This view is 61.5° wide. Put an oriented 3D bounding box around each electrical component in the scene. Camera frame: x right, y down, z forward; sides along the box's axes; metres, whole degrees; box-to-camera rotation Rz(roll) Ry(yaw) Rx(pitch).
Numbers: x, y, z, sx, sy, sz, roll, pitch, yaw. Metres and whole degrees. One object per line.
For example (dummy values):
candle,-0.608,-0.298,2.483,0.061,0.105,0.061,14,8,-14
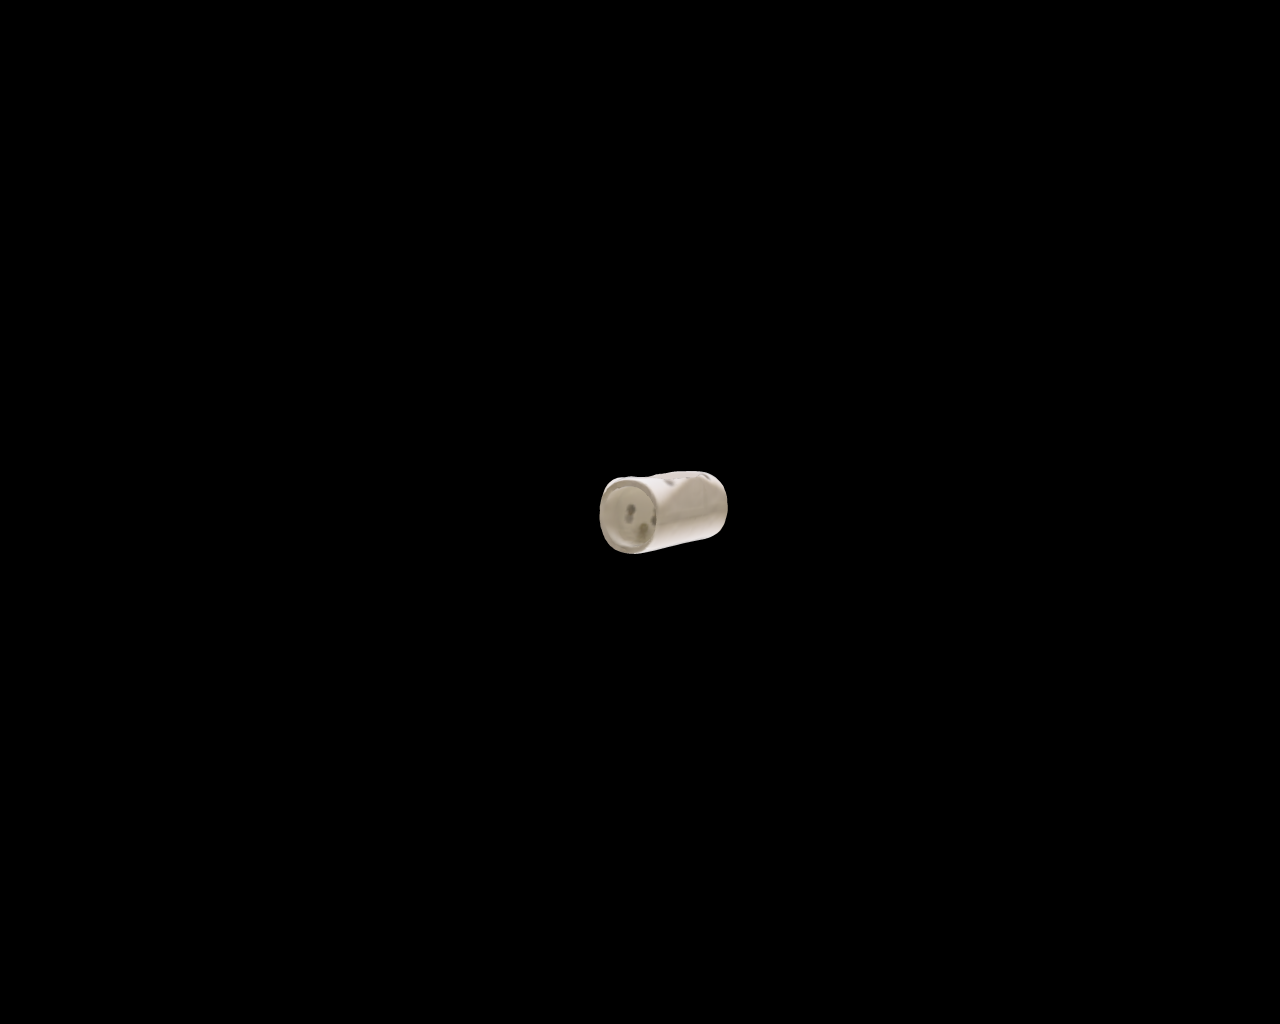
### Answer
electrical component,0.001,-0.003,0.650,0.079,0.044,0.077,5,9,35
